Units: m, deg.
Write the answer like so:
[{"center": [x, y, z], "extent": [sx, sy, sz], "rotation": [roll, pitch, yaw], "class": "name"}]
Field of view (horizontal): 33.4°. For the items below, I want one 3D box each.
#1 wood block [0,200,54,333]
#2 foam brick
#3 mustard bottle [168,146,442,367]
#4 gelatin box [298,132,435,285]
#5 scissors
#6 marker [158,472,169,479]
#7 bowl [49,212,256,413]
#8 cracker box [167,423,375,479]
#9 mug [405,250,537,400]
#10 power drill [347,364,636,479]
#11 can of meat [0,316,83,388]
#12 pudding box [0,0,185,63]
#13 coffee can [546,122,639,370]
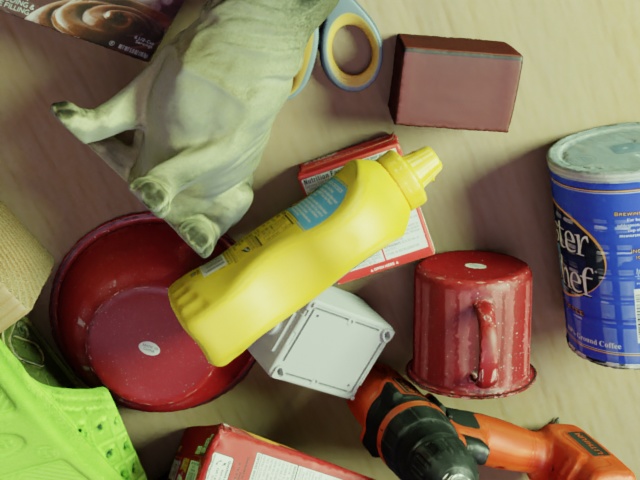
[{"center": [-0.296, 0.056, 0.731], "extent": [0.206, 0.091, 0.090], "rotation": [-35, 108, 10], "class": "wood block"}, {"center": [0.087, -0.104, 0.704], "extent": [0.078, 0.053, 0.051], "rotation": [4, 111, -2], "class": "foam brick"}, {"center": [-0.004, 0.001, 0.681], "extent": [0.191, 0.096, 0.058], "rotation": [-36, 103, -3], "class": "mustard bottle"}, {"center": [0.032, -0.022, 0.745], "extent": [0.073, 0.030, 0.089], "rotation": [-18, 109, 6], "class": "gelatin box"}, {"center": [0.012, -0.181, 0.690], "extent": [0.096, 0.016, 0.202], "rotation": [15, 110, -8], "class": "scissors"}, {"center": [-0.150, 0.209, 0.833], "extent": [0.121, 0.020, 0.020], "rotation": [-31, 109, 9], "class": "marker"}, {"center": [-0.117, 0.064, 0.760], "extent": [0.162, 0.055, 0.162], "rotation": [0, 111, -1], "class": "bowl"}, {"center": [0.005, 0.192, 0.753], "extent": [0.213, 0.164, 0.072], "rotation": [19, 76, -10], "class": "cracker box"}, {"center": [0.106, 0.059, 0.736], "extent": [0.093, 0.117, 0.081], "rotation": [-1, 106, 2], "class": "mug"}, {"center": [0.121, 0.150, 0.743], "extent": [0.187, 0.184, 0.057], "rotation": [21, 98, -18], "class": "power drill"}, {"center": [-0.229, 0.117, 0.776], "extent": [0.084, 0.057, 0.102], "rotation": [-29, 109, 11], "class": "can of meat"}, {"center": [-0.136, -0.169, 0.650], "extent": [0.113, 0.039, 0.090], "rotation": [14, 128, -34], "class": "pudding box"}, {"center": [0.212, 0.002, 0.722], "extent": [0.103, 0.103, 0.140], "rotation": [-10, 111, 2], "class": "coffee can"}]
